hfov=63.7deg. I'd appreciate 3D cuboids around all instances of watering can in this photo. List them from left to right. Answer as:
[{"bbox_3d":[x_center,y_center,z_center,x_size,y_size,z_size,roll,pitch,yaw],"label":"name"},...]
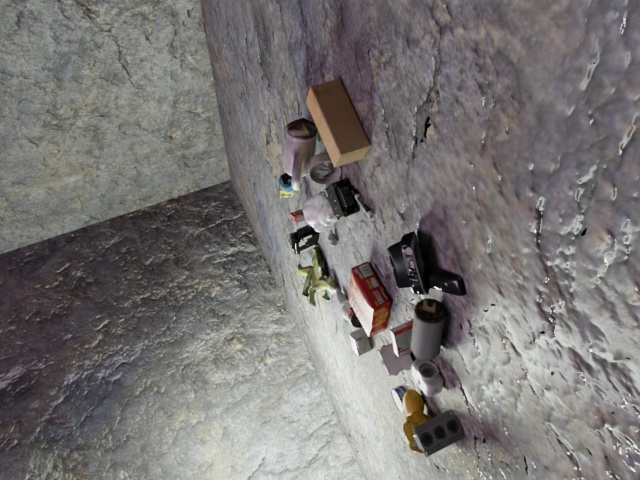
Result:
[{"bbox_3d":[-0.066,-0.306,1.741,0.355,0.104,0.220,-86,3,-62],"label":"watering can"}]

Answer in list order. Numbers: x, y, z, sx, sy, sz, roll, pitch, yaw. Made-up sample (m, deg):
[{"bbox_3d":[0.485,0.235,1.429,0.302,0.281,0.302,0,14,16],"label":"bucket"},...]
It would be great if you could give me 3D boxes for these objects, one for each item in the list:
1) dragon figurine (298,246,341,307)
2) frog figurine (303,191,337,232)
[{"bbox_3d":[-0.017,0.134,2.279,0.417,0.122,0.238,49,138,50],"label":"dragon figurine"},{"bbox_3d":[0.005,-0.090,1.788,0.162,0.123,0.135,-115,30,-68],"label":"frog figurine"}]
